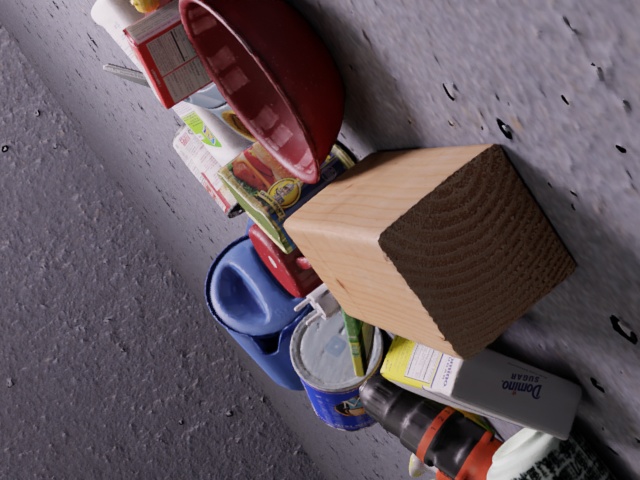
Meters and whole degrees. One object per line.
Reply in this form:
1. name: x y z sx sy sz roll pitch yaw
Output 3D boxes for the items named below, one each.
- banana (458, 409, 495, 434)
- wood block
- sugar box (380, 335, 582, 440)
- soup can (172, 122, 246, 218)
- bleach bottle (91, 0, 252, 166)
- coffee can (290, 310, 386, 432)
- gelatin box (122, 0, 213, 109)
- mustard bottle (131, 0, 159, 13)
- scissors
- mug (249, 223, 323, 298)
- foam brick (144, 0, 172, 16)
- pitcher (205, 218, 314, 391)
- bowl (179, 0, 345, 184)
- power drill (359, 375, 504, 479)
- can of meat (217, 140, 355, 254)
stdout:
1. banana: 0.104 0.154 1.097 0.069 0.037 0.198 58 168 -22
2. wood block: 0.059 0.002 0.682 0.091 0.090 0.206 54 169 -12
3. sugar box: 0.115 0.105 0.799 0.093 0.048 0.176 22 171 -11
4. soup can: -0.100 -0.083 1.118 0.102 0.068 0.068 52 169 8
5. bleach bottle: -0.114 -0.139 1.022 0.251 0.068 0.103 53 168 -12
6. coffee can: 0.028 0.148 1.219 0.103 0.102 0.140 47 168 27
7. gelatin box: -0.102 -0.156 0.843 0.030 0.089 0.073 50 169 34
8. mustard bottle: -0.145 -0.245 0.759 0.096 0.058 0.191 42 156 35
9. scissors: -0.109 -0.139 0.935 0.202 0.016 0.096 27 150 10
10. mug: -0.006 0.001 0.960 0.093 0.081 0.117 57 168 -21
11. foam brick: -0.110 -0.181 0.894 0.051 0.053 0.078 41 164 48
12. pitcher: -0.046 0.089 1.320 0.145 0.149 0.242 31 164 24
13. bowl: -0.031 -0.120 0.758 0.162 0.055 0.162 50 169 14
14. power drill: 0.127 0.195 0.945 0.185 0.057 0.187 33 172 25
15. can of meat: -0.024 -0.048 0.875 0.102 0.084 0.057 44 170 42
